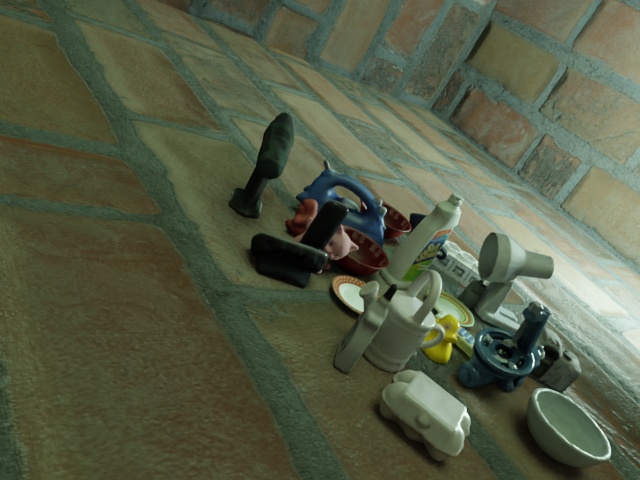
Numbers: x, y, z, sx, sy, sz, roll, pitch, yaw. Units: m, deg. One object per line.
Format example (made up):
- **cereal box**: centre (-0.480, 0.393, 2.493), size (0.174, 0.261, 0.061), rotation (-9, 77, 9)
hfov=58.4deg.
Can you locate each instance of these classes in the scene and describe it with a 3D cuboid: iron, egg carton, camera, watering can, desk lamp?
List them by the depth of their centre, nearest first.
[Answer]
- **egg carton**: centre (0.169, 0.280, 0.923), size (0.150, 0.069, 0.107), rotation (37, 25, 13)
- **watering can**: centre (0.150, 0.134, 1.027), size (0.173, 0.194, 0.100), rotation (16, 28, -31)
- **camera**: centre (0.526, 0.258, 1.339), size (0.143, 0.100, 0.137), rotation (30, 24, -3)
- **iron**: centre (0.077, -0.083, 1.423), size (0.258, 0.141, 0.119), rotation (31, 24, 0)
- **desk lamp**: centre (0.466, 0.103, 1.428), size (0.203, 0.213, 0.118), rotation (25, 25, -12)

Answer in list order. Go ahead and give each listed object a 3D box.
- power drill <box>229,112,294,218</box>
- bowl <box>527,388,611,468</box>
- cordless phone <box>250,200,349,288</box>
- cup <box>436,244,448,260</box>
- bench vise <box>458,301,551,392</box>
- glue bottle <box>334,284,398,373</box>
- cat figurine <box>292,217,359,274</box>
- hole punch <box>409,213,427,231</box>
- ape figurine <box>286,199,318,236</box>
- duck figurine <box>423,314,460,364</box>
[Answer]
- **power drill**: centre (-0.122, -0.163, 1.264), size (0.076, 0.208, 0.229), rotation (24, 25, -14)
- **bowl**: centre (0.452, 0.366, 1.079), size (0.168, 0.074, 0.167), rotation (25, 25, -12)
- **cordless phone**: centre (-0.038, -0.014, 1.104), size (0.148, 0.185, 0.094), rotation (18, 27, -26)
- **cup**: centre (0.274, 0.030, 1.489), size (0.092, 0.095, 0.117), rotation (4, 36, -46)
- **bench vise**: centre (0.390, 0.202, 1.143), size (0.121, 0.219, 0.208), rotation (43, 27, 26)
- **glue bottle**: centre (0.082, 0.141, 0.961), size (0.037, 0.173, 0.078), rotation (31, 24, -1)
- **cat figurine**: centre (0.011, 0.004, 1.208), size (0.127, 0.117, 0.067), rotation (39, 25, 17)
- **hole punch**: centre (0.321, -0.048, 1.697), size (0.109, 0.091, 0.101), rotation (12, 30, -35)
- **ape figurine**: centre (-0.035, -0.054, 1.298), size (0.076, 0.092, 0.078), rotation (38, 25, 15)
- **duck figurine**: centre (0.249, 0.189, 1.170), size (0.078, 0.086, 0.104), rotation (23, 25, -17)
